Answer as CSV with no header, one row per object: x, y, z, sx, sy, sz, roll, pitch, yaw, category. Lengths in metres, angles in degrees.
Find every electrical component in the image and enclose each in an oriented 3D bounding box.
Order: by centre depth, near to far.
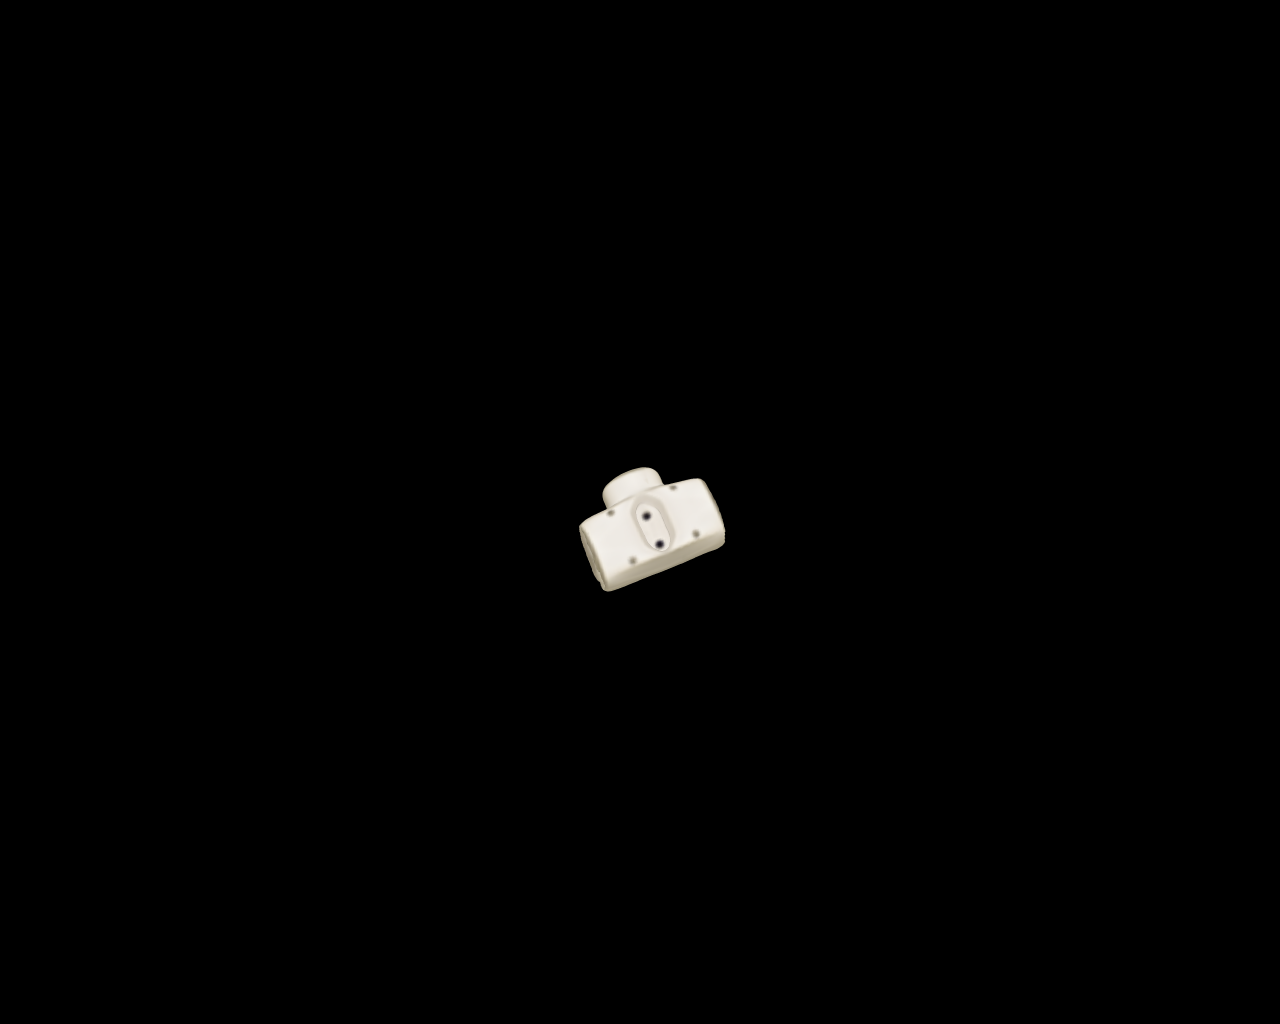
0.001,-0.003,0.650,0.077,0.079,0.043,-21,-18,-7,electrical component
